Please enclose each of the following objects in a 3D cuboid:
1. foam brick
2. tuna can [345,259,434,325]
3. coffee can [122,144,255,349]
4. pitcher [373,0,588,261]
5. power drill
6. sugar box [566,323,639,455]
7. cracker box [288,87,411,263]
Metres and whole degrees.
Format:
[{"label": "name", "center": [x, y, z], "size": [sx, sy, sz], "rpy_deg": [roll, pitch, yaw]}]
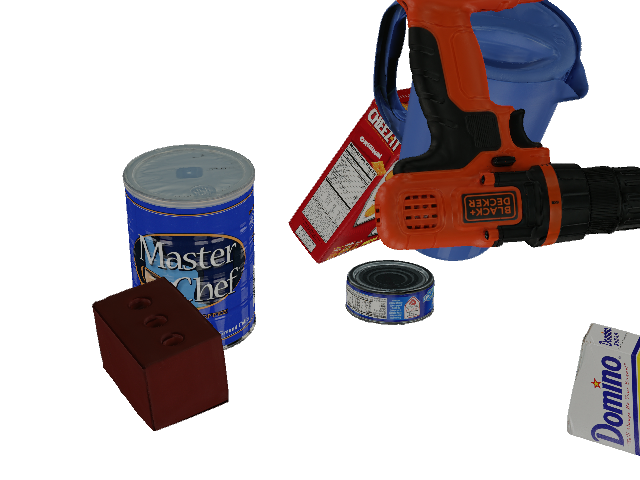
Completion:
[{"label": "foam brick", "center": [-0.099, 0.069, 0.655], "size": [0.052, 0.051, 0.078], "rpy_deg": [-21, 37, -28]}, {"label": "tuna can", "center": [0.067, 0.049, 1.028], "size": [0.086, 0.034, 0.086], "rpy_deg": [0, 20, 0]}, {"label": "coffee can", "center": [-0.104, 0.006, 0.864], "size": [0.103, 0.140, 0.103], "rpy_deg": [1, 29, -1]}, {"label": "pitcher", "center": [0.125, -0.102, 0.956], "size": [0.145, 0.149, 0.243], "rpy_deg": [-4, -41, -13]}, {"label": "power drill", "center": [0.121, -0.089, 0.669], "size": [0.184, 0.187, 0.057], "rpy_deg": [-4, -2, -7]}, {"label": "sugar box", "center": [0.294, 0.136, 0.862], "size": [0.176, 0.093, 0.048], "rpy_deg": [13, 25, 20]}, {"label": "cracker box", "center": [0.078, -0.081, 1.208], "size": [0.163, 0.072, 0.214], "rpy_deg": [-20, -26, -45]}]
